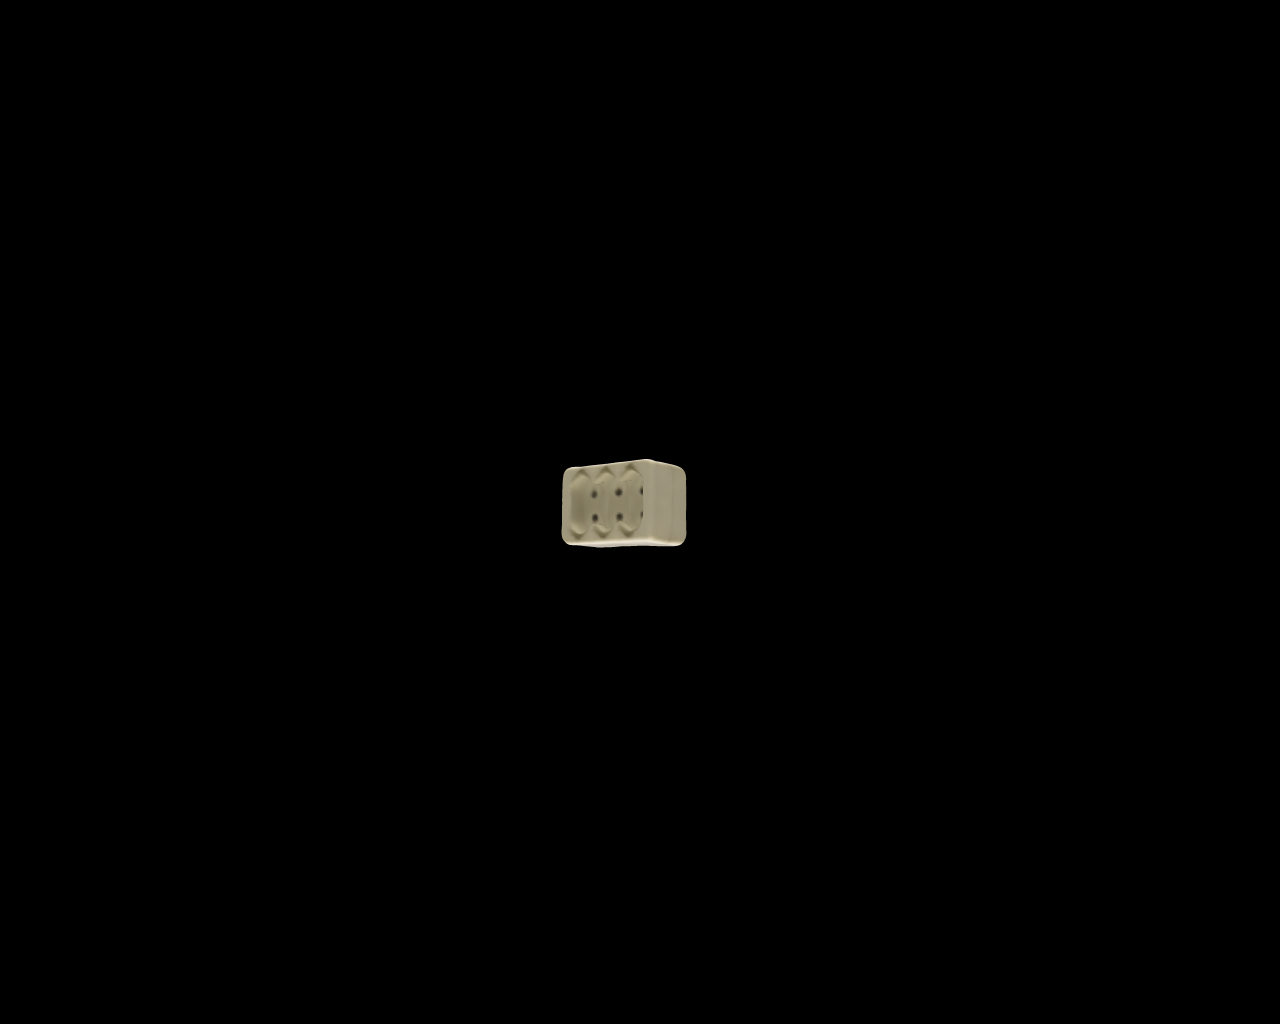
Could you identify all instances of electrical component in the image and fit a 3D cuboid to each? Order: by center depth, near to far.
[{"bbox_3d":[0.001,-0.003,0.650,0.066,0.047,0.077,-3,-6,33],"label":"electrical component"}]
